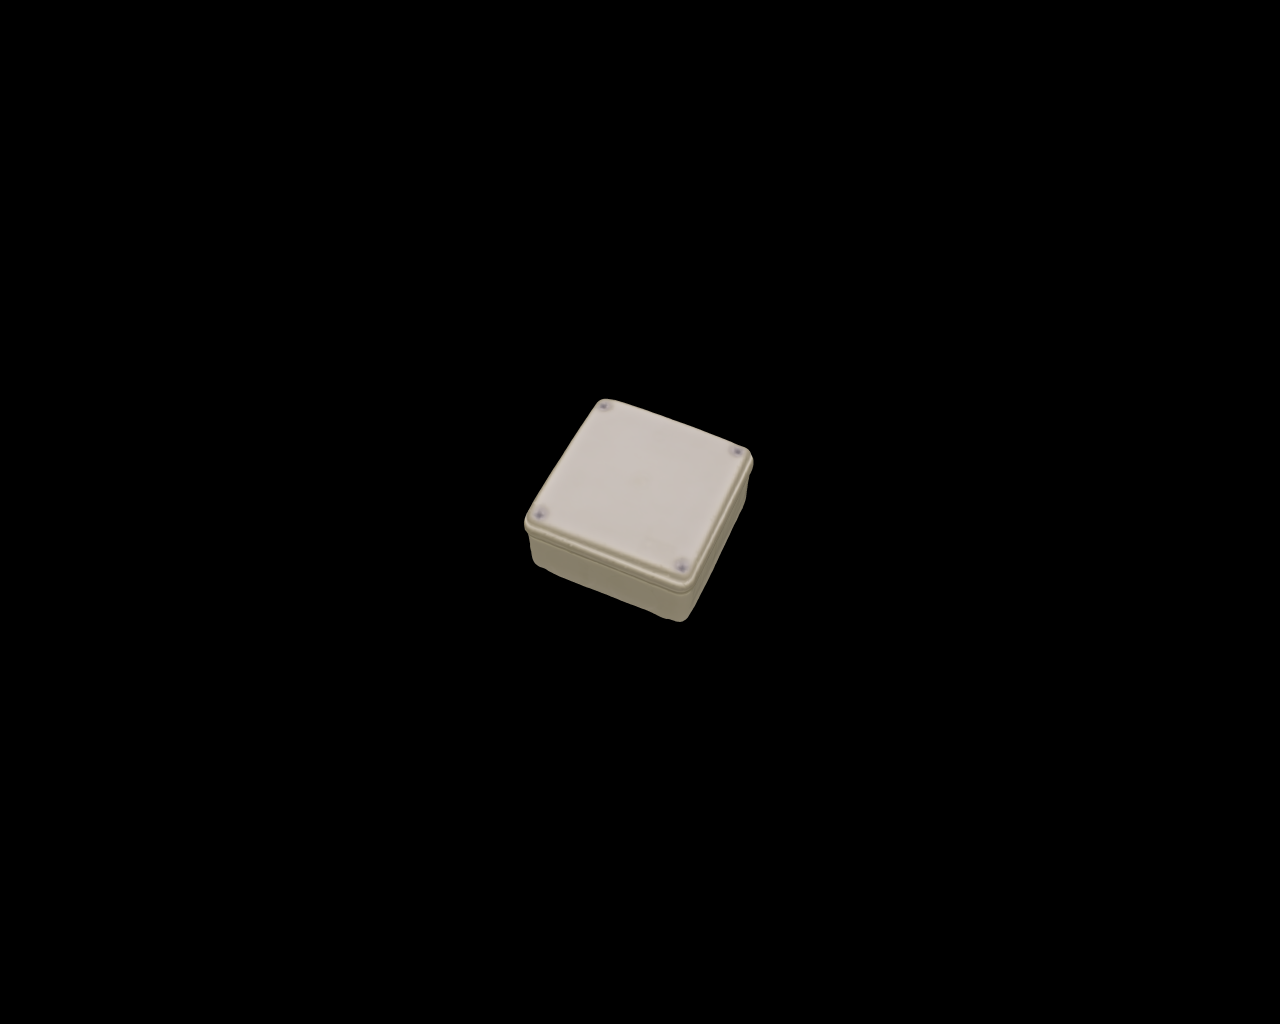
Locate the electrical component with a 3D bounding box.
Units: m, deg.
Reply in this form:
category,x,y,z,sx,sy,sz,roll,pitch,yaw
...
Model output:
category,x,y,z,sx,sy,sz,roll,pitch,yaw
electrical component,0.001,-0.003,0.650,0.109,0.109,0.056,21,-32,14
